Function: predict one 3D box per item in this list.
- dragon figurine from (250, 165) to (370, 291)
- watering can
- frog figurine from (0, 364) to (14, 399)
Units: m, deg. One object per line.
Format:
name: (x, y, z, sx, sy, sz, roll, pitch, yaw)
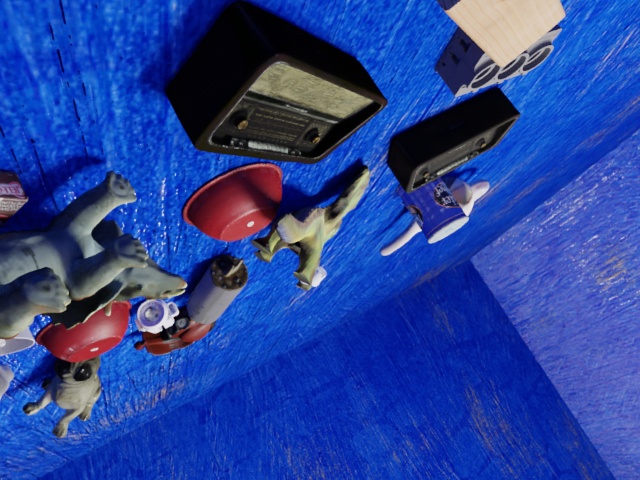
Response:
dragon figurine: (0.003, -0.045, 0.899, 0.246, 0.122, 0.404, -52, 176, -17)
watering can: (0.290, -0.060, 1.352, 0.346, 0.105, 0.223, -34, 163, 11)
frog figurine: (-0.531, 0.232, 0.759, 0.140, 0.123, 0.156, -41, 164, -46)
